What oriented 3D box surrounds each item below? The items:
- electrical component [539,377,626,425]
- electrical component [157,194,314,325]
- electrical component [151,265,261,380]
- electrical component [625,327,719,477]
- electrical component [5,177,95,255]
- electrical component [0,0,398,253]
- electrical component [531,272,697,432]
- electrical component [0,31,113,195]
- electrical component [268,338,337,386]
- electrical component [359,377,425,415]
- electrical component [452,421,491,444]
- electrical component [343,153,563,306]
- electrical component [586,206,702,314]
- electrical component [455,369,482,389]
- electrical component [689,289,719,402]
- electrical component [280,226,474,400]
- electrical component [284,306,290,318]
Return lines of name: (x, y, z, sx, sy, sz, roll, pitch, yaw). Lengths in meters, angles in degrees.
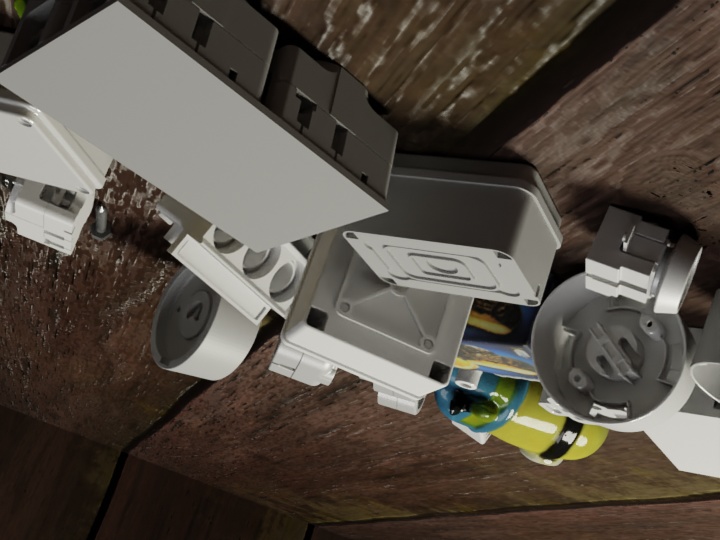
electrical component: (0.181, 0.083, 0.821, 0.078, 0.057, 0.058, -1, 152, 45)
electrical component: (-0.090, -0.022, 0.789, 0.063, 0.078, 0.121, 33, 172, 36)
electrical component: (-0.131, 0.046, 0.957, 0.060, 0.108, 0.108, 26, 161, -35)
electrical component: (0.262, 0.101, 0.785, 0.089, 0.061, 0.150, 5, 156, 36)
electrical component: (-0.253, -0.055, 0.880, 0.056, 0.050, 0.089, 23, 160, -9)
electrical component: (-0.079, -0.089, 0.571, 0.105, 0.060, 0.186, -15, 142, 40)
electrical component: (0.168, 0.055, 0.703, 0.099, 0.099, 0.064, 4, 162, 37)
electrical component: (-0.227, -0.106, 0.707, 0.109, 0.056, 0.108, 14, 160, 16)
electrical component: (-0.048, 0.073, 1.022, 0.059, 0.053, 0.095, 21, 161, -4)
electrical component: (0.022, 0.087, 0.995, 0.074, 0.052, 0.138, 15, 160, 13)
electrical component: (0.097, 0.116, 1.008, 0.076, 0.047, 0.083, 34, 169, 17)
electrical component: (0.057, -0.026, 0.647, 0.113, 0.057, 0.078, 9, 158, 29)
electrical component: (0.164, -0.004, 0.623, 0.055, 0.048, 0.066, 21, 163, 19)
electrical component: (0.092, 0.062, 0.844, 0.048, 0.062, 0.048, 18, 161, 6)
electrical component: (0.251, 0.056, 0.647, 0.099, 0.064, 0.099, 28, 166, 8)
electrical component: (0.017, 0.016, 0.724, 0.109, 0.108, 0.056, 24, 158, -13)
electrical component: (-0.041, 0.028, 0.908, 0.079, 0.043, 0.077, 4, 155, 38)
